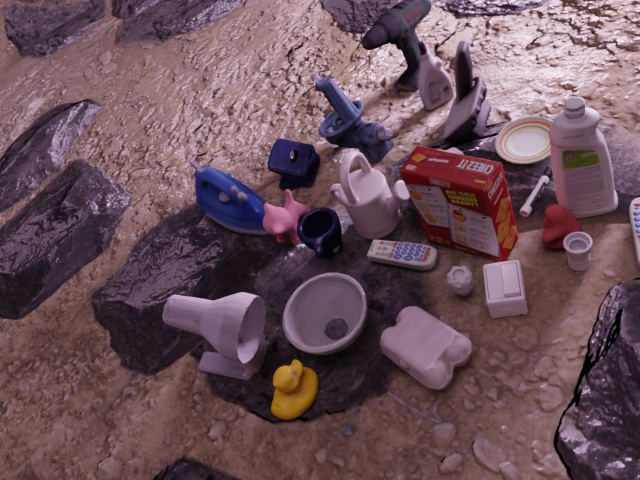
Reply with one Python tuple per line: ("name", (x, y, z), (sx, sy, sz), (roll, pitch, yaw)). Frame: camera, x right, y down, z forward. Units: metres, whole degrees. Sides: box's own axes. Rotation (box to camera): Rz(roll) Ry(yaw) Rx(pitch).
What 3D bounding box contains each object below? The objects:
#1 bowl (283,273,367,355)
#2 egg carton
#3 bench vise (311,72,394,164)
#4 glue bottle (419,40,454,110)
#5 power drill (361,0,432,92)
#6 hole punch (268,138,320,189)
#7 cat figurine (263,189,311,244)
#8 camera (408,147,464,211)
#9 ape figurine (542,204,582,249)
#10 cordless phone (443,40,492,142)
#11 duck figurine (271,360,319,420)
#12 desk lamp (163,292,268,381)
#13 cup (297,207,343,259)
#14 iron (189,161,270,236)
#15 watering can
("bowl", (0.019, 0.149, 1.069), (0.167, 0.075, 0.167), (-14, 49, 17))
("egg carton", (0.175, 0.180, 0.967), (0.107, 0.070, 0.149), (-47, 48, -13))
("bench vise", (0.073, -0.286, 1.289), (0.206, 0.220, 0.121), (6, 58, 31))
("glue bottle", (0.253, -0.382, 1.307), (0.078, 0.174, 0.037), (-29, 47, 3))
("power drill", (0.200, -0.468, 1.379), (0.075, 0.209, 0.230), (22, 66, 38))
("hole punch", (-0.061, -0.189, 1.368), (0.100, 0.091, 0.108), (-4, 53, 24))
("cat figurine", (-0.080, -0.051, 1.249), (0.067, 0.118, 0.128), (3, 56, 29))
("camera", (0.256, -0.108, 1.136), (0.143, 0.101, 0.136), (-39, 47, -6))
("ape figurine", (0.415, -0.029, 0.998), (0.078, 0.092, 0.076), (-43, 47, -10))
("cordless phone", (0.300, -0.315, 1.221), (0.093, 0.186, 0.147), (0, 55, 27))
("duck figurine", (-0.056, 0.259, 1.010), (0.077, 0.086, 0.105), (21, 66, 37))
("desk lamp", (-0.177, 0.174, 1.052), (0.202, 0.214, 0.118), (1, 55, 28))
("cup", (0.011, 0.004, 1.175), (0.091, 0.095, 0.117), (-16, 49, 15))
("iron", (-0.208, -0.105, 1.341), (0.257, 0.142, 0.119), (28, 70, 40))
("watering can", (0.095, -0.097, 1.144), (0.172, 0.195, 0.101), (-11, 50, 19))
